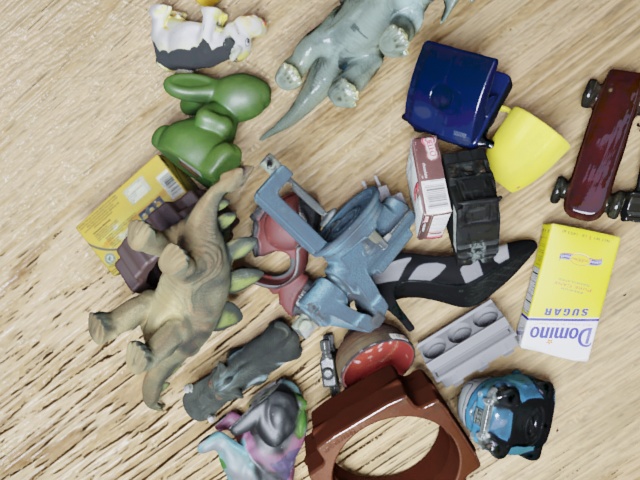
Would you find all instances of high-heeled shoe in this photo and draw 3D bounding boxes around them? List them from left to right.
[{"bbox_3d":[0.167,0.029,0.762,0.249,0.086,0.145,-28,58,-8],"label":"high-heeled shoe"}]

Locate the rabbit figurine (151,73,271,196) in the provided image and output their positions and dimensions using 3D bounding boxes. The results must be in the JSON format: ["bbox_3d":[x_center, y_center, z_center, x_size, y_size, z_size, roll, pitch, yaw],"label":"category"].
[{"bbox_3d":[-0.148,-0.171,0.776,0.159,0.121,0.170,34,78,12],"label":"rabbit figurine"}]

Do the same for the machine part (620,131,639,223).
[{"bbox_3d":[0.450,-0.089,0.718,0.084,0.039,0.138,9,96,13],"label":"machine part"}]

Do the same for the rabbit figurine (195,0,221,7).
[{"bbox_3d":[-0.131,-0.400,0.716,0.163,0.173,0.121,1,89,12],"label":"rabbit figurine"}]

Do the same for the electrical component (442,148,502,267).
[{"bbox_3d":[0.195,-0.051,0.705,0.058,0.134,0.114,-6,135,5],"label":"electrical component"}]

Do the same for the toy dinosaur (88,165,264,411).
[{"bbox_3d":[-0.177,0.093,0.687,0.105,0.198,0.471,44,121,20],"label":"toy dinosaur"}]

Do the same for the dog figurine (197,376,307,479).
[{"bbox_3d":[-0.060,0.335,0.778,0.191,0.108,0.219,-35,92,5],"label":"dog figurine"}]

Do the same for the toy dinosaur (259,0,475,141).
[{"bbox_3d":[0.065,-0.276,0.704,0.405,0.192,0.131,-23,110,44],"label":"toy dinosaur"}]

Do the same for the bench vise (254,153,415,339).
[{"bbox_3d":[0.001,-0.002,0.679,0.240,0.129,0.223,44,86,-12],"label":"bench vise"}]

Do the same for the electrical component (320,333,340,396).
[{"bbox_3d":[0.015,0.185,0.778,0.021,0.063,0.094,-6,93,9],"label":"electrical component"}]

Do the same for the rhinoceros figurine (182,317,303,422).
[{"bbox_3d":[-0.109,0.190,0.773,0.190,0.112,0.073,-36,90,0],"label":"rhinoceros figurine"}]

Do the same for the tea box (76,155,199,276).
[{"bbox_3d":[-0.262,-0.036,0.803,0.169,0.068,0.098,-38,87,9],"label":"tea box"}]

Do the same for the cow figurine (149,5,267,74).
[{"bbox_3d":[-0.160,-0.284,0.776,0.167,0.068,0.098,8,103,11],"label":"cow figurine"}]

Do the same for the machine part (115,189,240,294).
[{"bbox_3d":[-0.197,0.002,0.746,0.179,0.179,0.056,-42,79,8],"label":"machine part"}]

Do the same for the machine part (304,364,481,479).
[{"bbox_3d":[0.095,0.286,0.731,0.201,0.087,0.200,-32,110,6],"label":"machine part"}]

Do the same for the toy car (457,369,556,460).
[{"bbox_3d":[0.241,0.230,0.725,0.103,0.161,0.109,10,90,51],"label":"toy car"}]

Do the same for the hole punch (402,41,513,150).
[{"bbox_3d":[0.175,-0.191,0.707,0.142,0.092,0.115,28,96,29],"label":"hole punch"}]

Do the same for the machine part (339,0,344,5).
[{"bbox_3d":[0.087,-0.433,0.731,0.079,0.079,0.243,31,96,5],"label":"machine part"}]

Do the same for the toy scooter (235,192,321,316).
[{"bbox_3d":[-0.066,0.019,0.778,0.135,0.075,0.183,2,97,11],"label":"toy scooter"}]

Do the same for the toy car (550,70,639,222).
[{"bbox_3d":[0.379,-0.123,0.718,0.089,0.053,0.202,17,94,27],"label":"toy car"}]
